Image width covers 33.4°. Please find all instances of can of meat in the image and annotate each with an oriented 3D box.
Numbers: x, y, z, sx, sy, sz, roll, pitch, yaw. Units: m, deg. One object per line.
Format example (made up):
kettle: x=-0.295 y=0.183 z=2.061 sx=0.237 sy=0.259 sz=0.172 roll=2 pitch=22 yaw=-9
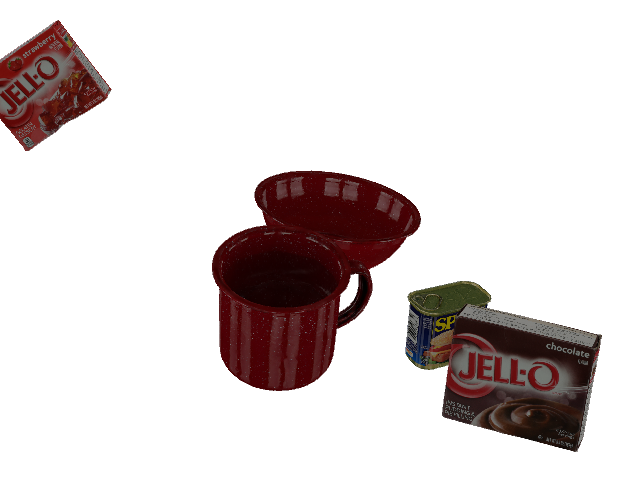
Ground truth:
can of meat: x=0.156 y=0.105 z=1.321 sx=0.101 sy=0.084 sz=0.057 roll=-10 pitch=30 yaw=-25

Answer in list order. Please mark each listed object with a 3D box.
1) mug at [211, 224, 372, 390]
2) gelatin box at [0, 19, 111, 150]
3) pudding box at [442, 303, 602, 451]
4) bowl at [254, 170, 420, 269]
mug: x=-0.018 y=0.046 z=0.740 sx=0.117 sy=0.081 sz=0.093 roll=-15 pitch=42 yaw=-24
gelatin box: x=-0.233 y=-0.128 z=0.891 sx=0.089 sy=0.073 sz=0.030 roll=-30 pitch=22 yaw=12
pudding box: x=0.157 y=0.106 z=0.842 sx=0.114 sy=0.090 sz=0.039 roll=11 pitch=21 yaw=18
bowl: x=0.013 y=-0.012 z=1.030 sx=0.162 sy=0.055 sz=0.162 roll=8 pitch=25 yaw=-4
